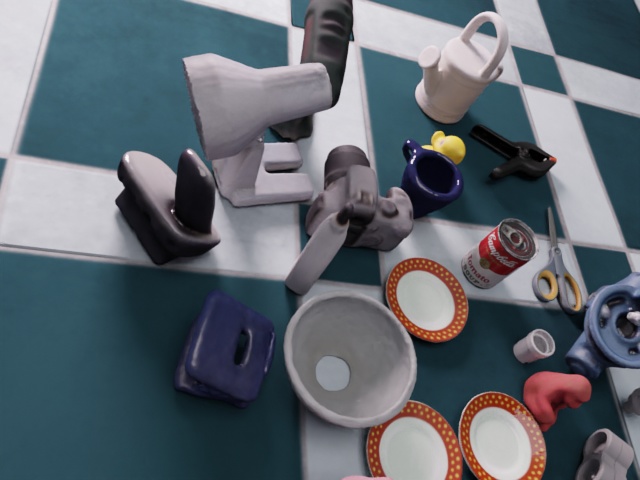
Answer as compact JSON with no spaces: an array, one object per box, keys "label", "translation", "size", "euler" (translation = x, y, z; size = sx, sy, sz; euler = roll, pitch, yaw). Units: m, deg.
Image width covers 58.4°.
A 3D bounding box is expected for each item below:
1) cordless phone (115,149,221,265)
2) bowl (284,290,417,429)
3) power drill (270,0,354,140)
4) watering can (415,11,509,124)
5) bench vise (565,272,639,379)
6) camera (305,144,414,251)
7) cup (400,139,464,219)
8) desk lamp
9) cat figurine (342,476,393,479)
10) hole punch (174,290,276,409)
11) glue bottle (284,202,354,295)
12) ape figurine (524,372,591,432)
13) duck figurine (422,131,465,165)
[{"label":"cordless phone","translation":[-0.170,-0.067,0.668],"size":[0.094,0.185,0.147],"euler":[-34,78,-34]},{"label":"bowl","translation":[0.027,0.149,0.692],"size":[0.168,0.074,0.167],"euler":[11,58,-17]},{"label":"power drill","translation":[-0.012,-0.258,0.834],"size":[0.076,0.208,0.229],"euler":[12,57,-16]},{"label":"watering can","translation":[0.245,-0.295,0.973],"size":[0.173,0.194,0.101],"euler":[-31,76,-34]},{"label":"bench vise","translation":[0.458,0.087,0.821],"size":[0.121,0.219,0.207],"euler":[30,54,-3]},{"label":"camera","translation":[0.059,-0.069,0.818],"size":[0.143,0.100,0.137],"euler":[10,58,-17]},{"label":"cup","translation":[0.148,-0.085,0.869],"size":[0.092,0.095,0.117],"euler":[-23,72,-32]},{"label":"desk lamp","translation":[-0.082,-0.142,0.732],"size":[0.204,0.213,0.118],"euler":[-8,64,-26]},{"label":"cat figurine","translation":[0.012,0.279,0.582],"size":[0.128,0.117,0.067],"euler":[2,61,-22]},{"label":"hole punch","translation":[-0.100,0.122,0.644],"size":[0.101,0.091,0.108],"euler":[19,56,-12]},{"label":"glue bottle","translation":[0.007,0.003,0.709],"size":[0.037,0.173,0.078],"euler":[31,54,-2]},{"label":"ape figurine","translation":[0.325,0.209,0.772],"size":[0.078,0.092,0.076],"euler":[-2,62,-24]},{"label":"duck figurine","translation":[0.202,-0.126,0.922],"size":[0.078,0.086,0.104],"euler":[-16,68,-30]}]
